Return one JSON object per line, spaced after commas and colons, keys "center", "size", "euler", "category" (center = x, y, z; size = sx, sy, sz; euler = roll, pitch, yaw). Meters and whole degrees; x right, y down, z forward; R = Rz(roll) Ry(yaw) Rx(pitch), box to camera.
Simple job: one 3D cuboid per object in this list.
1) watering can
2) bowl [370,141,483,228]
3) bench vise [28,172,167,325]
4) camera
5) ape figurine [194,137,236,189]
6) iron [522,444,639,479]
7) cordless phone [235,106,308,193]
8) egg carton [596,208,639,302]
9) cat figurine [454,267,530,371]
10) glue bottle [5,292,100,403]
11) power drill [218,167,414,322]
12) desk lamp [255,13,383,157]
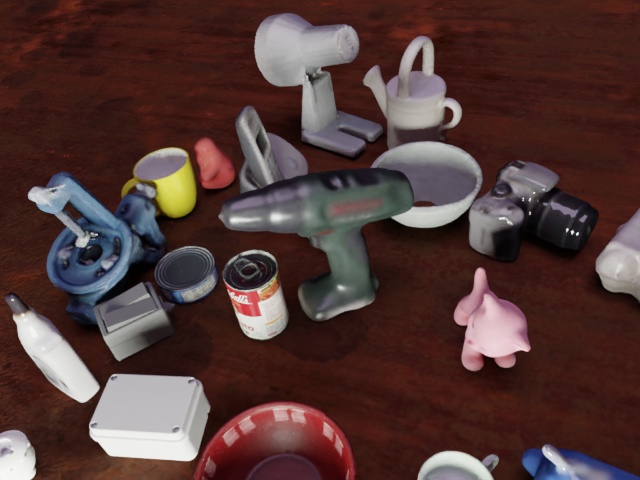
{"center": [0.150, -0.239, 0.944], "size": [0.172, 0.194, 0.101], "euler": [7, 46, 16], "category": "watering can"}
{"center": [0.156, -0.072, 0.858], "size": [0.167, 0.075, 0.167], "euler": [-4, 44, 5], "category": "bowl"}
{"center": [-0.306, -0.022, 0.775], "size": [0.121, 0.220, 0.207], "euler": [-3, 44, 6], "category": "bench vise"}
{"center": [0.296, -0.039, 0.784], "size": [0.136, 0.101, 0.143], "euler": [31, 57, 34], "category": "camera"}
{"center": [-0.184, -0.133, 0.961], "size": [0.076, 0.092, 0.078], "euler": [2, 45, 11], "category": "ape figurine"}
{"center": [0.287, 0.247, 0.463], "size": [0.257, 0.142, 0.119], "euler": [17, 50, 24], "category": "iron"}
{"center": [-0.079, -0.140, 0.885], "size": [0.094, 0.185, 0.147], "euler": [0, 45, 9], "category": "cordless phone"}
{"center": [0.426, 0.018, 0.728], "size": [0.107, 0.069, 0.150], "euler": [31, 57, 34], "category": "egg carton"}
{"center": [0.196, 0.090, 0.656], "size": [0.067, 0.118, 0.127], "euler": [-5, 44, 4], "category": "cat figurine"}
{"center": [-0.317, 0.120, 0.665], "size": [0.078, 0.173, 0.037], "euler": [22, 52, 28], "category": "glue bottle"}
{"center": [0.007, 0.003, 0.709], "size": [0.230, 0.209, 0.075], "euler": [-20, 45, -11], "category": "power drill"}
{"center": [0.000, -0.278, 0.994], "size": [0.202, 0.214, 0.118], "euler": [23, 52, 29], "category": "desk lamp"}
